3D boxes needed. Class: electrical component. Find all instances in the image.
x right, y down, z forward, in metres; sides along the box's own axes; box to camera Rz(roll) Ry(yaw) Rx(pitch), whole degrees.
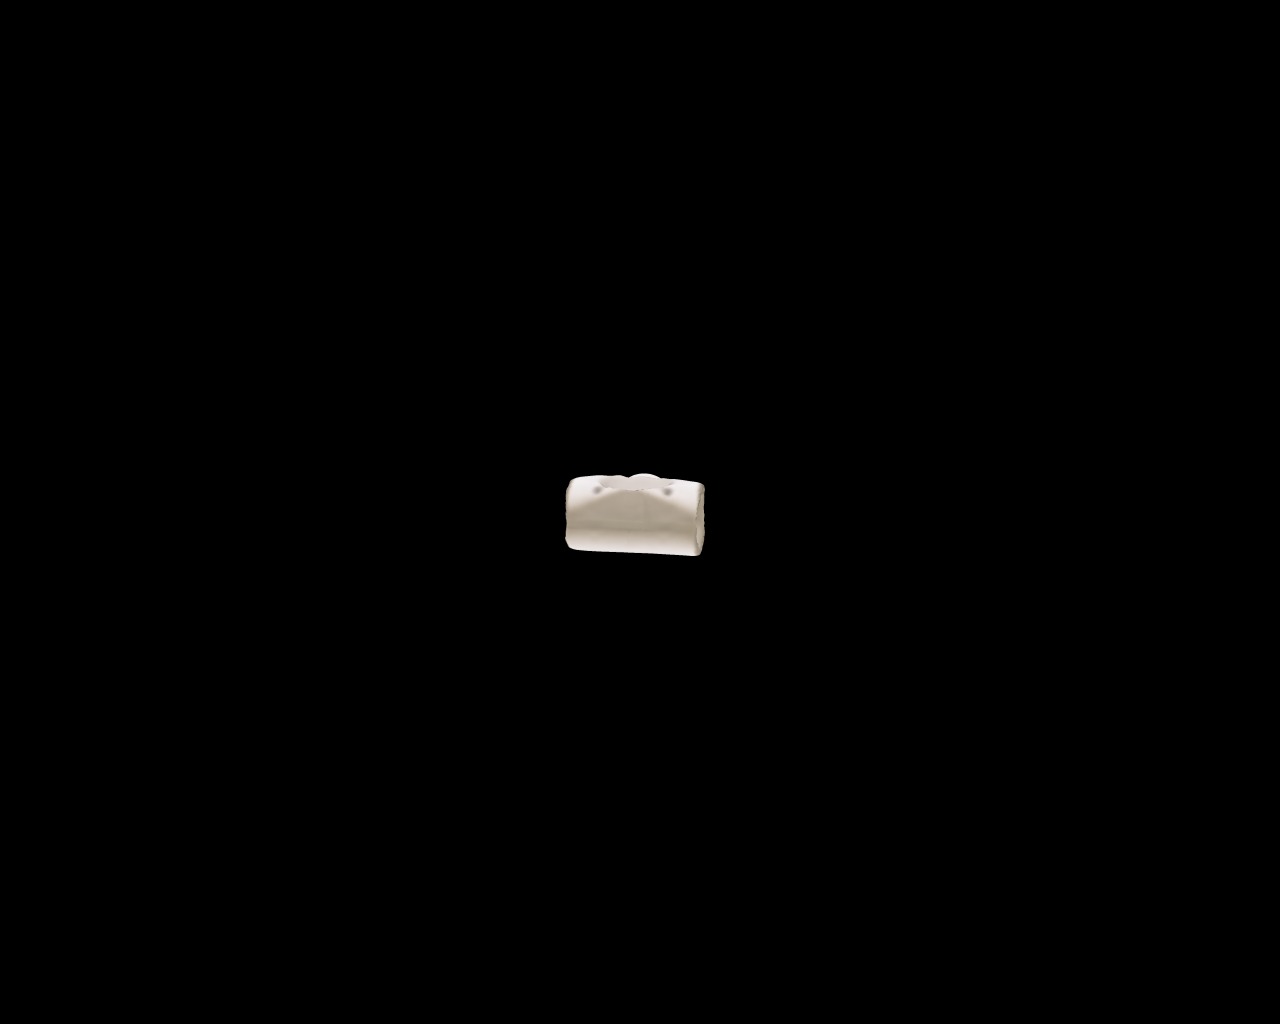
[{"bbox_3d":[0.001,-0.003,0.650,0.077,0.044,0.079,3,16,9],"label":"electrical component"}]
